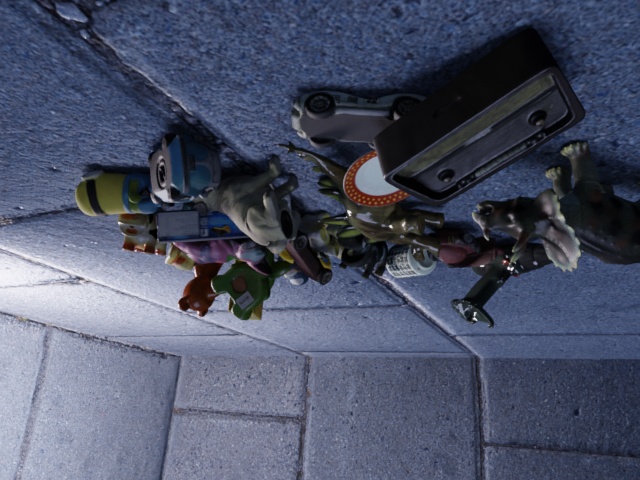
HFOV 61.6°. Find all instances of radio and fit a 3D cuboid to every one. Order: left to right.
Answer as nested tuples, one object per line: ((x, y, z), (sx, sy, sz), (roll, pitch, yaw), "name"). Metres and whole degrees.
((0.193, -0.137, 0.664), (0.230, 0.073, 0.131), (-32, 144, 31), "radio")

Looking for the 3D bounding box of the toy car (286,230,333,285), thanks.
((-0.038, 0.022, 1.099), (0.089, 0.053, 0.201), (31, 163, 39), "toy car")

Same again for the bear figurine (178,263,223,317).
((-0.256, 0.079, 1.270), (0.132, 0.196, 0.120), (-7, 154, 25), "bear figurine")

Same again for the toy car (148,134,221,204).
((-0.217, -0.110, 0.884), (0.103, 0.109, 0.162), (-4, 175, -32), "toy car")

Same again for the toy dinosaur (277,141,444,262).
((0.097, -0.055, 0.966), (0.199, 0.105, 0.470), (-2, 155, 27), "toy dinosaur")

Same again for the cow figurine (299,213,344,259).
((-0.002, -0.001, 1.178), (0.098, 0.068, 0.167), (1, 157, 25), "cow figurine")

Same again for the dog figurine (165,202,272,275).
((-0.205, 0.017, 1.145), (0.219, 0.108, 0.191), (20, 144, -13), "dog figurine")

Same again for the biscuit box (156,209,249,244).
((-0.206, -0.030, 1.032), (0.203, 0.059, 0.063), (-3, 177, -8), "biscuit box")

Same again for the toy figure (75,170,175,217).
((-0.362, -0.084, 0.997), (0.180, 0.089, 0.082), (6, 155, 2), "toy figure")

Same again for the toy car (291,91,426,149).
((0.060, -0.164, 0.733), (0.202, 0.056, 0.073), (4, 150, 7), "toy car")

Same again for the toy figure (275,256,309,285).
((-0.071, 0.078, 1.435), (0.064, 0.058, 0.154), (-37, 152, 0), "toy figure")

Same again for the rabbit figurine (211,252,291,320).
((-0.152, 0.085, 1.246), (0.121, 0.159, 0.170), (42, -171, 6), "rabbit figurine")

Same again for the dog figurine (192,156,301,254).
((-0.142, -0.048, 0.945), (0.191, 0.172, 0.121), (-11, 145, 20), "dog figurine")

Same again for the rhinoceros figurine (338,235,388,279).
((0.097, 0.023, 1.171), (0.073, 0.112, 0.190), (27, -173, 29), "rhinoceros figurine")

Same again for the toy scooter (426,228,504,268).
((0.317, 0.019, 1.158), (0.135, 0.075, 0.183), (-8, 160, 32), "toy scooter")

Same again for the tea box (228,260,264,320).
((-0.182, 0.113, 1.385), (0.068, 0.169, 0.098), (1, 161, 9), "tea box")

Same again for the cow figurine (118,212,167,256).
((-0.366, -0.035, 1.121), (0.086, 0.127, 0.195), (6, 174, -1), "cow figurine")

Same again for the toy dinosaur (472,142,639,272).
((0.450, -0.024, 0.839), (0.405, 0.192, 0.131), (12, 161, -16), "toy dinosaur")

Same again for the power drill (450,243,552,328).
((0.388, 0.086, 1.155), (0.086, 0.207, 0.232), (41, 164, -17), "power drill")
